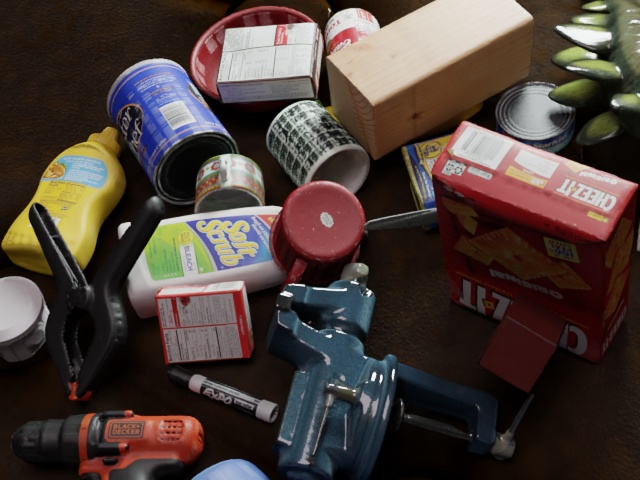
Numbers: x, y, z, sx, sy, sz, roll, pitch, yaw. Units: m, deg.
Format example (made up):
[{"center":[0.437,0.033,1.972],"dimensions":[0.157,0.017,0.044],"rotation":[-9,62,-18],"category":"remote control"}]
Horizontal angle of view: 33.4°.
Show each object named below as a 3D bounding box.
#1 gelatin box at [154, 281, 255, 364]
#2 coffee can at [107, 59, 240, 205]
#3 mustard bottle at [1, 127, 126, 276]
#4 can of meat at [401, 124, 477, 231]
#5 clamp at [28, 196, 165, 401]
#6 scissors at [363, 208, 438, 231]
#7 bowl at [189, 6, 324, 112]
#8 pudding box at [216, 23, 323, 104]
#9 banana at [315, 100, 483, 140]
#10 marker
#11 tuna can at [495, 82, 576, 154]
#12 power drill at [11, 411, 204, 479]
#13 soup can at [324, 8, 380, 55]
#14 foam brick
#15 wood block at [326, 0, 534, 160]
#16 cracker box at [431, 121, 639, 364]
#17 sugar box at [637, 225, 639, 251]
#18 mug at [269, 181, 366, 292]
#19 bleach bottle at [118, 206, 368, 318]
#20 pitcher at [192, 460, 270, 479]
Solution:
[{"center":[-0.114,0.081,1.054],"dimensions":[0.089,0.073,0.030],"rotation":[-5,17,9],"category":"gelatin box"},{"center":[-0.166,-0.122,1.198],"dimensions":[0.102,0.103,0.140],"rotation":[-29,54,-10],"category":"coffee can"},{"center":[-0.271,-0.051,1.193],"dimensions":[0.096,0.058,0.191],"rotation":[7,56,22],"category":"mustard bottle"},{"center":[0.137,-0.065,1.123],"dimensions":[0.084,0.057,0.102],"rotation":[-15,52,3],"category":"can of meat"},{"center":[-0.240,0.054,1.071],"dimensions":[0.165,0.036,0.210],"rotation":[6,85,29],"category":"clamp"},{"center":[0.137,-0.042,1.039],"dimensions":[0.201,0.096,0.016],"rotation":[6,25,-36],"category":"scissors"},{"center":[-0.071,-0.204,1.269],"dimensions":[0.162,0.055,0.162],"rotation":[-6,53,7],"category":"bowl"},{"center":[-0.057,-0.199,1.203],"dimensions":[0.113,0.039,0.090],"rotation":[-3,54,12],"category":"pudding box"},{"center":[0.082,-0.139,1.201],"dimensions":[0.198,0.037,0.069],"rotation":[2,54,13],"category":"banana"},{"center":[-0.096,0.148,1.035],"dimensions":[0.121,0.020,0.020],"rotation":[18,59,22],"category":"marker"},{"center":[0.235,-0.131,1.166],"dimensions":[0.086,0.034,0.086],"rotation":[-6,53,7],"category":"tuna can"},{"center":[-0.204,0.242,0.962],"dimensions":[0.184,0.057,0.187],"rotation":[-4,53,9],"category":"power drill"},{"center":[0.042,-0.217,1.236],"dimensions":[0.068,0.068,0.102],"rotation":[-11,38,3],"category":"soup can"},{"center":[0.177,0.088,0.927],"dimensions":[0.051,0.053,0.078],"rotation":[32,22,10],"category":"foam brick"},{"center":[0.120,-0.186,1.150],"dimensions":[0.206,0.091,0.090],"rotation":[-30,56,-15],"category":"wood block"},{"center":[0.191,0.008,0.959],"dimensions":[0.164,0.213,0.072],"rotation":[24,64,26],"category":"cracker box"},{"center":[0.396,-0.016,1.012],"dimensions":[0.176,0.093,0.048],"rotation":[13,56,20],"category":"sugar box"},{"center":[-0.007,0.001,1.030],"dimensions":[0.093,0.081,0.117],"rotation":[30,75,2],"category":"mug"},{"center":[-0.077,0.005,1.109],"dimensions":[0.251,0.068,0.102],"rotation":[-14,61,-1],"category":"bleach bottle"},{"center":[-0.017,0.279,0.848],"dimensions":[0.149,0.145,0.243],"rotation":[-41,54,-16],"category":"pitcher"}]
